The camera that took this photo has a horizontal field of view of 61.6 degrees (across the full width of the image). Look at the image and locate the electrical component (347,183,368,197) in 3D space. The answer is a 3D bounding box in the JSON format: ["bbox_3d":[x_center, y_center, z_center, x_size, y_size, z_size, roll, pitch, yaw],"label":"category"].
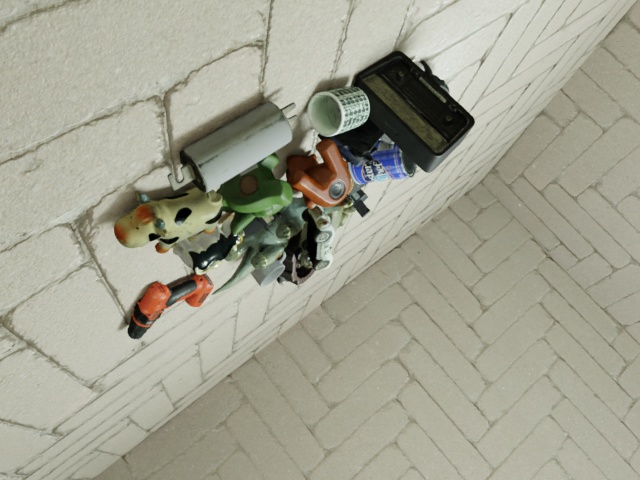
[{"bbox_3d":[0.102,-0.182,1.457,0.115,0.058,0.134,-41,168,-4],"label":"electrical component"}]

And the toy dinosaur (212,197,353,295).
[{"bbox_3d":[-0.105,-0.019,1.298,0.405,0.131,0.192,-39,171,27],"label":"toy dinosaur"}]

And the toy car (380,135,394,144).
[{"bbox_3d":[0.155,-0.269,1.215,0.109,0.103,0.161,-38,165,-9],"label":"toy car"}]

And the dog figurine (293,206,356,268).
[{"bbox_3d":[0.003,-0.017,1.416,0.172,0.121,0.190,19,90,-61],"label":"dog figurine"}]

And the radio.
[{"bbox_3d":[0.183,-0.255,1.056,0.131,0.230,0.073,-39,170,-20],"label":"radio"}]

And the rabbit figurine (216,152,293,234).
[{"bbox_3d":[-0.118,-0.078,1.026,0.159,0.121,0.170,-35,165,6],"label":"rabbit figurine"}]

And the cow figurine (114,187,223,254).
[{"bbox_3d":[-0.245,-0.037,0.886,0.195,0.085,0.127,-26,167,-41],"label":"cow figurine"}]

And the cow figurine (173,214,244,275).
[{"bbox_3d":[-0.209,0.005,1.097,0.167,0.098,0.068,-29,157,-40],"label":"cow figurine"}]

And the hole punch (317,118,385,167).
[{"bbox_3d":[0.063,-0.210,1.103,0.116,0.142,0.092,-47,175,-27],"label":"hole punch"}]

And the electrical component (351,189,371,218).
[{"bbox_3d":[0.101,-0.115,1.539,0.075,0.119,0.047,-44,167,6],"label":"electrical component"}]

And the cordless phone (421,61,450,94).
[{"bbox_3d":[0.281,-0.314,1.240,0.088,0.184,0.146,-49,165,16],"label":"cordless phone"}]

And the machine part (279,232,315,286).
[{"bbox_3d":[-0.052,0.035,1.490,0.179,0.056,0.179,-42,142,-45],"label":"machine part"}]

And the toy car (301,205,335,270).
[{"bbox_3d":[-0.002,-0.004,1.162,0.056,0.073,0.201,-20,150,-15],"label":"toy car"}]

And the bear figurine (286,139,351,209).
[{"bbox_3d":[-0.024,-0.142,1.091,0.120,0.196,0.131,-47,129,-4],"label":"bear figurine"}]

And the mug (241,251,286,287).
[{"bbox_3d":[-0.149,0.049,1.400,0.109,0.107,0.081,-48,166,16],"label":"mug"}]

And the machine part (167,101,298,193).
[{"bbox_3d":[-0.131,-0.147,0.850,0.243,0.079,0.079,-37,167,-21],"label":"machine part"}]

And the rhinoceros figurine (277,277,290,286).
[{"bbox_3d":[-0.119,0.071,1.556,0.073,0.112,0.190,-41,160,-8],"label":"rhinoceros figurine"}]

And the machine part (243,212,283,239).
[{"bbox_3d":[-0.152,-0.041,1.182,0.139,0.084,0.039,-38,-166,26],"label":"machine part"}]
